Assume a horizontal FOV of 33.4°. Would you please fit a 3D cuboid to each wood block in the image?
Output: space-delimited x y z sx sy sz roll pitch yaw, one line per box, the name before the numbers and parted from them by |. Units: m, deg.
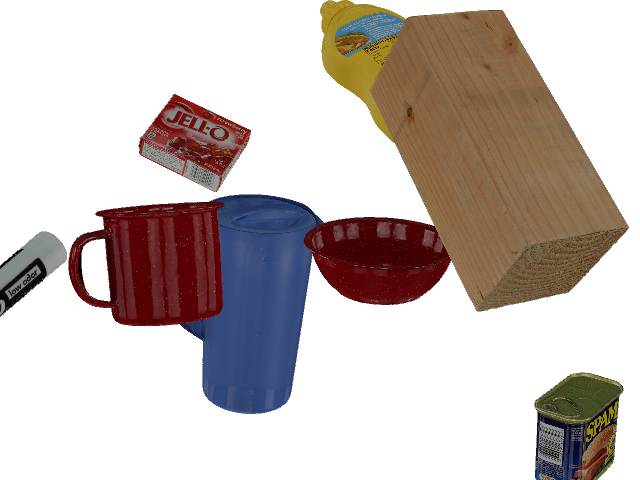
wood block | 0.125 -0.063 0.792 0.090 0.206 0.091 -9 -29 -25

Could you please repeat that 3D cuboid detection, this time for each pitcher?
pitcher | -0.089 0.074 1.248 0.149 0.243 0.144 21 25 35

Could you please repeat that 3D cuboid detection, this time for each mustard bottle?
mustard bottle | 0.056 -0.168 0.987 0.096 0.058 0.192 -25 52 -20

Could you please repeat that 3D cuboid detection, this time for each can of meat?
can of meat | 0.250 0.188 1.041 0.058 0.084 0.101 14 24 37

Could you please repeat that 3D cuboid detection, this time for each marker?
marker | -0.162 0.037 0.483 0.020 0.020 0.121 0 34 39

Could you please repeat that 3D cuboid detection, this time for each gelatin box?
gelatin box | -0.124 -0.098 1.056 0.089 0.073 0.030 26 -40 2

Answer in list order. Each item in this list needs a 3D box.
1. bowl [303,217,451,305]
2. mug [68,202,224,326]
bowl | 0.063 0.025 1.102 0.162 0.055 0.162 1 18 -1
mug | -0.124 0.017 0.770 0.117 0.081 0.093 -7 6 -32
